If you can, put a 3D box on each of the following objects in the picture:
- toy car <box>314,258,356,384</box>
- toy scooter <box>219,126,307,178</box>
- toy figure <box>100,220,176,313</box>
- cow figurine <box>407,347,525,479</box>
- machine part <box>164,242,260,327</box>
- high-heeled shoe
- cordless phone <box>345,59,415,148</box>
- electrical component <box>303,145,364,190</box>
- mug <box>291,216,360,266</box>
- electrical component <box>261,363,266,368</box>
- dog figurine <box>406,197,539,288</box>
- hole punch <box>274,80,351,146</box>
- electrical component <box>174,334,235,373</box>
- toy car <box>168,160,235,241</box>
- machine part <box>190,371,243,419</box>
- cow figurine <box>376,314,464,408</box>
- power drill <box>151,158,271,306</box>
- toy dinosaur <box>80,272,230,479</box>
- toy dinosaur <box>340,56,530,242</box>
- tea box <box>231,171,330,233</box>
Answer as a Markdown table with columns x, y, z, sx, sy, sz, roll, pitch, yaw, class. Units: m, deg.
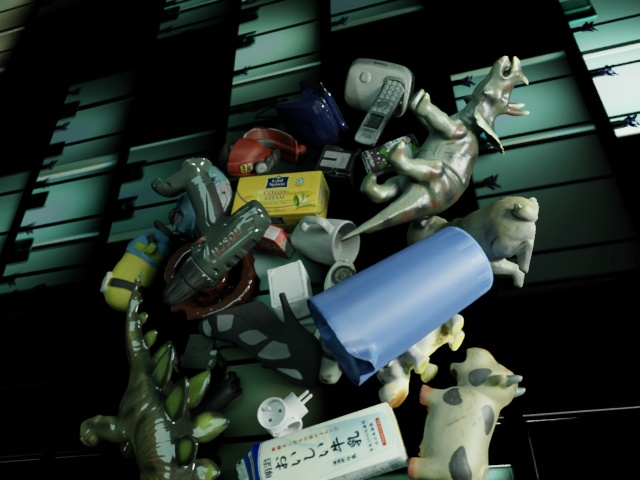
| x | y | z | sx | sy | sz | roll | pitch | yaw | class |
| --- | --- | --- | --- | --- | --- | --- | --- | --- | --- |
| 0.027 | 0.124 | 0.850 | 0.056 | 0.073 | 0.202 | 1 | 59 | 18 | toy car |
| -0.107 | -0.175 | 1.077 | 0.135 | 0.075 | 0.184 | 16 | 38 | 17 | toy scooter |
| -0.339 | 0.051 | 1.017 | 0.089 | 0.082 | 0.180 | 20 | 64 | 31 | toy figure |
| 0.199 | 0.235 | 0.716 | 0.127 | 0.085 | 0.195 | 3 | 57 | 27 | cow figurine |
| -0.193 | 0.072 | 0.970 | 0.179 | 0.056 | 0.179 | -8 | 57 | 12 | machine part |
| -0.097 | 0.168 | 0.832 | 0.249 | 0.086 | 0.145 | -23 | 81 | 42 | high-heeled shoe |
| 0.097 | -0.267 | 1.078 | 0.147 | 0.088 | 0.184 | 21 | 71 | 28 | cordless phone |
| 0.019 | -0.144 | 1.044 | 0.119 | 0.047 | 0.075 | 14 | 63 | 24 | electrical component |
| -0.002 | -0.003 | 0.929 | 0.107 | 0.109 | 0.081 | 6 | 65 | 38 | mug |
| -0.053 | 0.176 | 0.875 | 0.094 | 0.021 | 0.063 | -14 | 54 | 9 | electrical component |
| 0.224 | -0.014 | 0.821 | 0.191 | 0.172 | 0.121 | 10 | 51 | 16 | dog figurine |
| -0.016 | -0.245 | 1.074 | 0.092 | 0.142 | 0.116 | -42 | 42 | -13 | hole punch |
| -0.201 | 0.193 | 0.899 | 0.102 | 0.045 | 0.078 | 4 | 61 | 21 | electrical component |
| -0.216 | -0.067 | 1.042 | 0.103 | 0.109 | 0.161 | 20 | 74 | 9 | toy car |
| -0.181 | 0.264 | 0.849 | 0.139 | 0.039 | 0.084 | -41 | 46 | 1 | machine part |
| 0.129 | 0.163 | 0.795 | 0.167 | 0.068 | 0.098 | -43 | 50 | -15 | cow figurine |
| -0.215 | -0.027 | 0.932 | 0.232 | 0.086 | 0.207 | -34 | 66 | 4 | power drill |
| -0.247 | 0.265 | 0.806 | 0.198 | 0.105 | 0.472 | -37 | 61 | 10 | toy dinosaur |
| 0.204 | -0.128 | 0.926 | 0.192 | 0.131 | 0.404 | 31 | 86 | -7 | toy dinosaur |
| -0.073 | -0.069 | 1.013 | 0.170 | 0.068 | 0.098 | -4 | 58 | 17 | tea box |
